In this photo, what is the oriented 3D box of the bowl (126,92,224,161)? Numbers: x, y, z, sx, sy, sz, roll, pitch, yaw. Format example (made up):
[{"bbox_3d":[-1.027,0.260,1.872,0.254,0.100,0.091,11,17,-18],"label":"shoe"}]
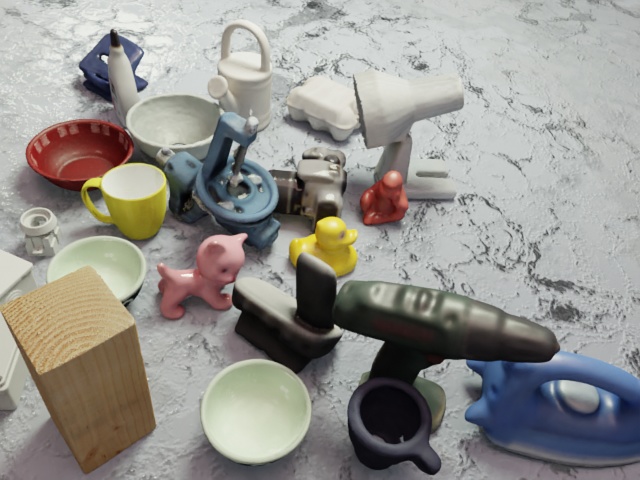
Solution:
[{"bbox_3d":[-0.244,-0.181,0.988,0.167,0.075,0.167,4,46,-4],"label":"bowl"}]

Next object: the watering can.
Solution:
[{"bbox_3d":[-0.137,-0.296,1.033,0.101,0.194,0.173,8,45,-1],"label":"watering can"}]

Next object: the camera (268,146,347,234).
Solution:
[{"bbox_3d":[-0.028,-0.092,0.916,0.137,0.101,0.143,6,45,-3],"label":"camera"}]

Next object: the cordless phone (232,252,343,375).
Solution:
[{"bbox_3d":[-0.038,0.063,0.704,0.147,0.185,0.094,28,48,18],"label":"cordless phone"}]

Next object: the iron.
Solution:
[{"bbox_3d":[0.308,0.183,0.671,0.258,0.141,0.118,12,45,3],"label":"iron"}]

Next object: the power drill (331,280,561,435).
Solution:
[{"bbox_3d":[0.120,0.131,0.645,0.229,0.208,0.076,18,46,9],"label":"power drill"}]

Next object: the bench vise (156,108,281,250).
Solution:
[{"bbox_3d":[-0.152,-0.095,0.816,0.207,0.220,0.121,12,45,4],"label":"bench vise"}]

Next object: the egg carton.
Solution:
[{"bbox_3d":[0.015,-0.256,1.105,0.150,0.069,0.107,28,48,18],"label":"egg carton"}]

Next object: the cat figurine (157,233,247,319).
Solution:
[{"bbox_3d":[-0.153,0.037,0.759,0.128,0.118,0.067,-11,48,-18],"label":"cat figurine"}]

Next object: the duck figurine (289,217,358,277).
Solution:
[{"bbox_3d":[0.008,0.003,0.839,0.104,0.086,0.077,3,46,-6],"label":"duck figurine"}]

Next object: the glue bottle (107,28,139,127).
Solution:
[{"bbox_3d":[-0.351,-0.289,1.008,0.037,0.173,0.078,-22,53,-26],"label":"glue bottle"}]

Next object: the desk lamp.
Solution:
[{"bbox_3d":[0.143,-0.179,0.948,0.203,0.213,0.118,-1,46,-9],"label":"desk lamp"}]

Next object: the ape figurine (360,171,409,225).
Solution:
[{"bbox_3d":[0.108,-0.072,0.924,0.077,0.092,0.076,26,48,17],"label":"ape figurine"}]

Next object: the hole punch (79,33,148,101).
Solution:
[{"bbox_3d":[-0.397,-0.332,1.100,0.108,0.091,0.101,29,49,19],"label":"hole punch"}]

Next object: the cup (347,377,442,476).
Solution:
[{"bbox_3d":[0.079,0.222,0.631,0.092,0.095,0.117,-30,57,-32],"label":"cup"}]
